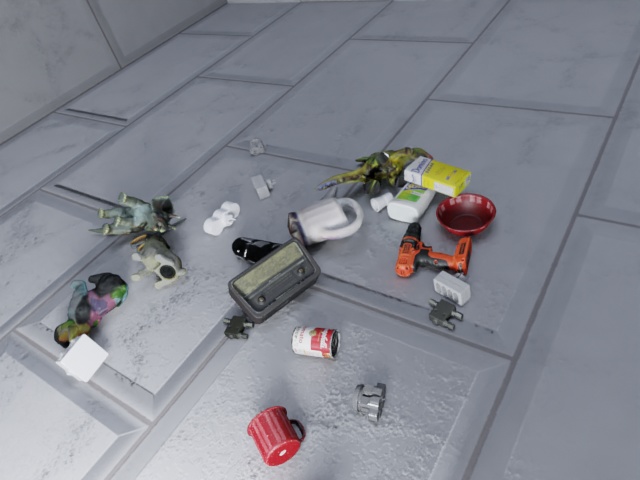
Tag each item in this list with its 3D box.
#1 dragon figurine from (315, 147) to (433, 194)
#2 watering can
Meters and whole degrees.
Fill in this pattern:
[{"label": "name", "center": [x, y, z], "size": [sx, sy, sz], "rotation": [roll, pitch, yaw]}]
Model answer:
[{"label": "dragon figurine", "center": [0.176, -0.239, 1.689], "size": [0.410, 0.121, 0.246], "rotation": [-11, 16, 0]}, {"label": "watering can", "center": [0.005, -0.079, 1.570], "size": [0.225, 0.102, 0.354], "rotation": [-20, 28, -4]}]
